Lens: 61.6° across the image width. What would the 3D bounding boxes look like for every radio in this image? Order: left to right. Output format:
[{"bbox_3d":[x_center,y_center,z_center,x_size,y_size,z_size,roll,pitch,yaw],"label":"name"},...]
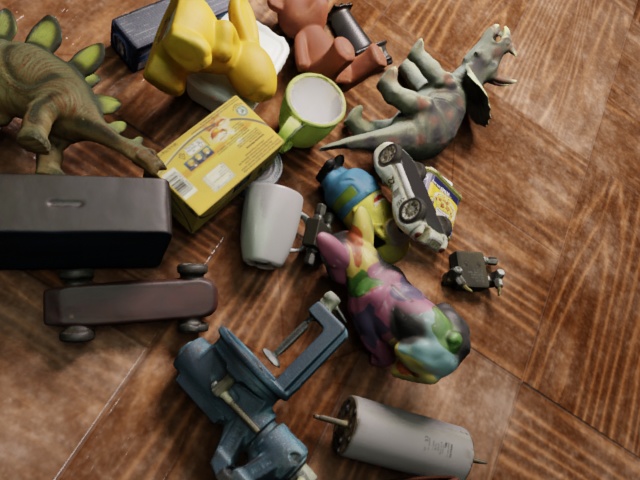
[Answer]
[{"bbox_3d":[-0.296,-0.017,0.630,0.229,0.131,0.073,1,69,-20],"label":"radio"}]

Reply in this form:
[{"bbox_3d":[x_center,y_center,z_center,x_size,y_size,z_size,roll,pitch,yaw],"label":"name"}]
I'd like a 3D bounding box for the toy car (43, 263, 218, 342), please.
[{"bbox_3d":[-0.228,0.075,0.663,0.202,0.053,0.089,-3,90,-20],"label":"toy car"}]

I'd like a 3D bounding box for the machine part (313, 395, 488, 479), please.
[{"bbox_3d":[0.108,0.260,0.698,0.243,0.079,0.079,20,64,-11],"label":"machine part"}]

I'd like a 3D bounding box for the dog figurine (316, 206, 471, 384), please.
[{"bbox_3d":[0.085,0.066,0.709,0.108,0.192,0.219,-35,106,-21],"label":"dog figurine"}]

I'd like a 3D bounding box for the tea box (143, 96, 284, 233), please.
[{"bbox_3d":[-0.141,-0.102,0.717,0.098,0.068,0.169,45,60,0],"label":"tea box"}]

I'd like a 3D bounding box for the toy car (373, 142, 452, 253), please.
[{"bbox_3d":[0.127,-0.063,0.760,0.073,0.056,0.202,28,35,-37],"label":"toy car"}]

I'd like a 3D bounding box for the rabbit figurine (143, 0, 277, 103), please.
[{"bbox_3d":[-0.137,-0.255,0.744,0.173,0.122,0.162,23,53,-25],"label":"rabbit figurine"}]

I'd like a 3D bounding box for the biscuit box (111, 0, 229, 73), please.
[{"bbox_3d":[-0.220,-0.333,0.827,0.203,0.059,0.063,-37,86,-29],"label":"biscuit box"}]

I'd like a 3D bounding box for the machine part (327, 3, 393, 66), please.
[{"bbox_3d":[0.067,-0.357,0.958,0.084,0.039,0.139,-34,86,-19],"label":"machine part"}]

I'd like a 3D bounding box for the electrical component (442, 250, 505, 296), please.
[{"bbox_3d":[0.245,0.053,0.851,0.102,0.045,0.078,10,67,-16],"label":"electrical component"}]

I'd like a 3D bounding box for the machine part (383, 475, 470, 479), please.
[{"bbox_3d":[0.069,0.315,0.591,0.201,0.201,0.087,2,66,-19],"label":"machine part"}]

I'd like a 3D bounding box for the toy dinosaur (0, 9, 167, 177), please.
[{"bbox_3d":[-0.390,-0.195,0.660,0.472,0.105,0.198,25,52,4],"label":"toy dinosaur"}]

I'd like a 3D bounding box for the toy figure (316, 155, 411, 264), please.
[{"bbox_3d":[0.066,-0.043,0.806,0.082,0.089,0.180,-36,76,-29],"label":"toy figure"}]

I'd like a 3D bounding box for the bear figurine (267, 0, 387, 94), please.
[{"bbox_3d":[0.005,-0.339,0.879,0.120,0.132,0.196,-6,75,-45],"label":"bear figurine"}]

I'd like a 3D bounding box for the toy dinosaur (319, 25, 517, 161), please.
[{"bbox_3d":[0.177,-0.208,0.898,0.192,0.131,0.405,41,67,0],"label":"toy dinosaur"}]

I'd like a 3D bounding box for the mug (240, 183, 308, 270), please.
[{"bbox_3d":[-0.064,-0.011,0.752,0.109,0.081,0.107,25,68,-38],"label":"mug"}]

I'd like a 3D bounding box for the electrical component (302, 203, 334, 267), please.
[{"bbox_3d":[-0.002,-0.002,0.776,0.021,0.063,0.094,4,71,24],"label":"electrical component"}]

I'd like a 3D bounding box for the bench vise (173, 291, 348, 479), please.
[{"bbox_3d":[-0.049,0.166,0.638,0.240,0.128,0.224,-44,64,-10],"label":"bench vise"}]
